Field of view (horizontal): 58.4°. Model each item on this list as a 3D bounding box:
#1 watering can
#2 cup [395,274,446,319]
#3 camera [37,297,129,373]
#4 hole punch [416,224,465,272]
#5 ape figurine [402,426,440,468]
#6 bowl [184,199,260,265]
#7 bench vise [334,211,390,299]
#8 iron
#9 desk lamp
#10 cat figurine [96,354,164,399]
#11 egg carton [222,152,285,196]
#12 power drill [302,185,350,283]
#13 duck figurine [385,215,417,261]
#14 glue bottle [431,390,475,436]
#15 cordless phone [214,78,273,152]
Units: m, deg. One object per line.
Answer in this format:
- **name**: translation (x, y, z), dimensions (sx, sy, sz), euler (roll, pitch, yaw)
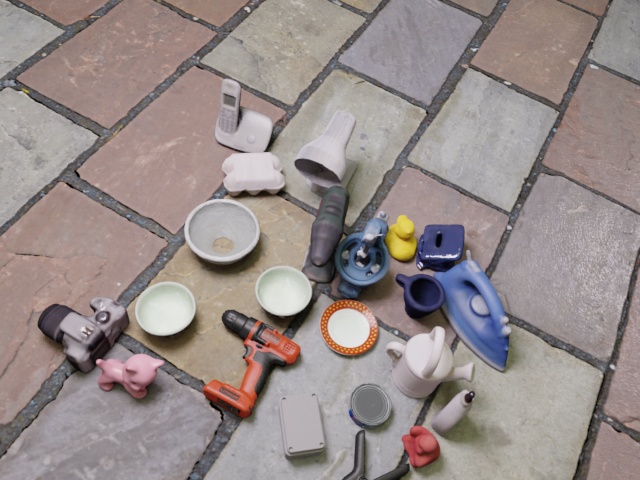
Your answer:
- **watering can**: translation (0.222, 0.240, 1.146), dimensions (0.173, 0.194, 0.101), euler (2, 58, -8)
- **cup**: translation (0.211, 0.128, 1.273), dimensions (0.117, 0.095, 0.092), euler (33, 59, 12)
- **camera**: translation (-0.477, 0.166, 1.138), dimensions (0.136, 0.101, 0.143), euler (27, 58, 9)
- **hole punch**: translation (0.285, 0.015, 1.359), dimensions (0.101, 0.091, 0.109), euler (14, 57, 1)
- **ape figurine**: translation (0.200, 0.398, 1.104), dimensions (0.076, 0.092, 0.078), euler (22, 57, 5)
- **bowl**: translation (-0.222, -0.007, 1.302), dimensions (0.167, 0.075, 0.167), euler (4, 58, -6)
- **bench vise**: translation (0.099, 0.002, 1.261), dimensions (0.121, 0.220, 0.207), euler (9, 57, -3)
- **iron**: translation (0.359, 0.150, 1.255), dimensions (0.119, 0.141, 0.258), euler (-18, 62, -19)
- **desk lamp**: translation (0.023, -0.195, 1.376), dimensions (0.118, 0.213, 0.203), euler (24, 58, 7)
- **cat figurine**: translation (-0.364, 0.250, 1.093), dimensions (0.128, 0.118, 0.067), euler (12, 57, -1)
- **egg carton**: translation (-0.164, -0.162, 1.411), dimensions (0.150, 0.069, 0.107), euler (-5, 59, -12)
- **power drill**: translation (0.011, 0.004, 1.252), dimensions (0.075, 0.208, 0.229), euler (14, 57, 0)
- **duck figurine**: translation (0.200, -0.010, 1.363), dimensions (0.077, 0.086, 0.104), euler (-1, 58, -9)
- **glue bottle**: translation (0.269, 0.324, 1.113), dimensions (0.037, 0.173, 0.078), euler (40, 61, 16)
- **cordless phone**: translation (-0.189, -0.311, 1.432), dimensions (0.147, 0.185, 0.094), euler (16, 57, 2)
